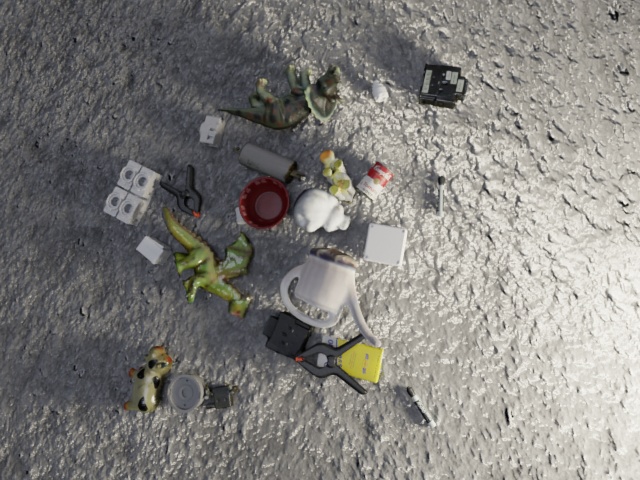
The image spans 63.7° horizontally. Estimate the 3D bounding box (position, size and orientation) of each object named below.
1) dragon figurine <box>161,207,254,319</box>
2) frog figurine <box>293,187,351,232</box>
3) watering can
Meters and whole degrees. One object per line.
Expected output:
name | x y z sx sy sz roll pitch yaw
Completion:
dragon figurine | -0.324 0.052 1.578 0.243 0.121 0.414 -18 79 -8
frog figurine | 0.005 -0.076 1.502 0.161 0.120 0.139 35 71 26
watering can | 0.046 0.147 1.451 0.349 0.103 0.225 19 86 27
